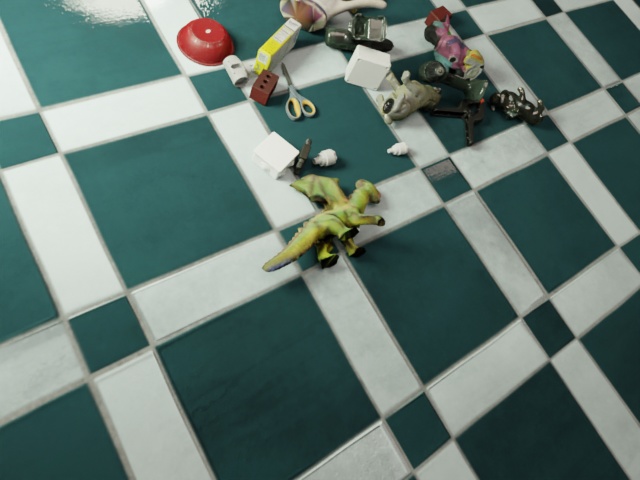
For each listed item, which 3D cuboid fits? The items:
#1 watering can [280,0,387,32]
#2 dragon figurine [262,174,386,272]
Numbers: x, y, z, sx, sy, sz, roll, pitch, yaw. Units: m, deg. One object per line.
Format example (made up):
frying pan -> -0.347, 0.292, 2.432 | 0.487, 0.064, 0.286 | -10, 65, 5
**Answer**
watering can -> 0.020, -0.740, 1.605 | 0.348, 0.102, 0.229 | 21, 59, 7
dragon figurine -> 0.004, -0.065, 1.298 | 0.413, 0.119, 0.247 | -14, 53, -27
